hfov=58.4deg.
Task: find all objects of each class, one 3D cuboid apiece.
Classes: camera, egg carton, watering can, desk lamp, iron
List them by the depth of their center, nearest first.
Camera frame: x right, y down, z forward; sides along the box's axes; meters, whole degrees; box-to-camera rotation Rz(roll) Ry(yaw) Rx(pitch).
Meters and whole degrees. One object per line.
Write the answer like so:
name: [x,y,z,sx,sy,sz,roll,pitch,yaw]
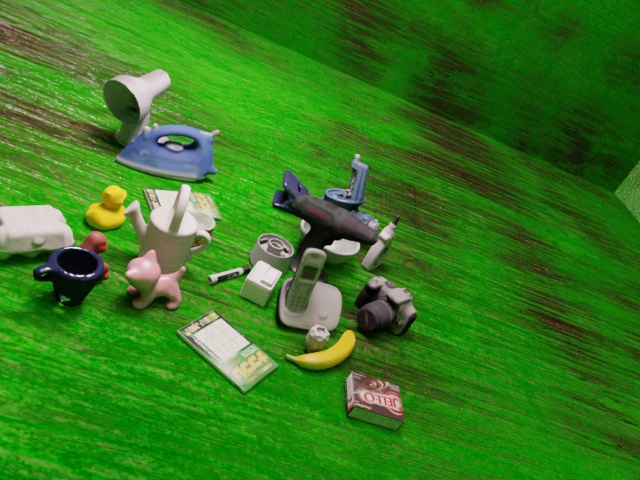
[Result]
egg carton: [-0.556,-0.014,1.094,0.151,0.069,0.107,-7,44,-44]
watering can: [-0.312,-0.028,1.182,0.173,0.194,0.100,3,37,-34]
camera: [0.143,0.155,1.349,0.137,0.101,0.142,-12,47,-47]
iron: [-0.393,-0.247,1.511,0.259,0.141,0.118,4,37,-34]
desk lamp: [-0.480,-0.347,1.525,0.118,0.213,0.203,31,30,8]

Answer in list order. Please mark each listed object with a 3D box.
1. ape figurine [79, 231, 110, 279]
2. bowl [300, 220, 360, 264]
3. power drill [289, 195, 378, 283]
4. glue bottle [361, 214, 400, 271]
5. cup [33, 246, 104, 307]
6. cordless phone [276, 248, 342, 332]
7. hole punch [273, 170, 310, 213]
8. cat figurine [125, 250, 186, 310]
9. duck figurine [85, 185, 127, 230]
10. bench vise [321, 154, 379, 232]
ape figurine: [-0.436,0.025,1.105,0.076,0.092,0.077,10,34,-26]
bowl: [0.016,0.012,1.497,0.168,0.074,0.167,20,31,-12]
power drill: [0.013,0.005,1.371,0.229,0.208,0.076,38,32,19]
glue bottle: [0.172,0.002,1.535,0.037,0.173,0.078,36,31,17]
cup: [-0.450,0.074,1.015,0.118,0.095,0.091,-12,47,-47]
cordless phone: [-0.006,0.105,1.226,0.148,0.185,0.094,11,34,-26]
hole punch: [-0.073,-0.137,1.641,0.101,0.091,0.108,20,31,-11]
cat figurine: [-0.319,0.073,1.098,0.128,0.117,0.067,2,38,-36]
duck figurine: [-0.460,-0.077,1.250,0.077,0.086,0.105,30,30,6]
bench vise: [0.107,-0.117,1.623,0.207,0.219,0.122,35,31,15]
